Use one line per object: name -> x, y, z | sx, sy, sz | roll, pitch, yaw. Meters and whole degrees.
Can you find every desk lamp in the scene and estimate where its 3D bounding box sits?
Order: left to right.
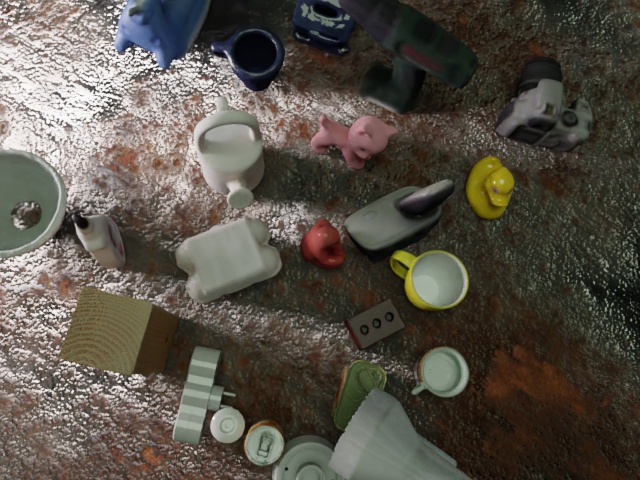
desk lamp -> 0.110, 0.295, 0.772 | 0.203, 0.213, 0.118 | 33, 77, 3

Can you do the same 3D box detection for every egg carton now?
egg carton -> -0.140, 0.028, 0.880 | 0.150, 0.069, 0.107 | -22, 81, -10

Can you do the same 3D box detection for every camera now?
camera -> 0.389, -0.238, 0.972 | 0.143, 0.100, 0.137 | 14, 77, -2

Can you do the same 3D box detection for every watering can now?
watering can -> -0.130, -0.134, 0.852 | 0.101, 0.194, 0.173 | -33, 82, -11

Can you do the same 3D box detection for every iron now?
iron -> -0.245, -0.420, 0.930 | 0.118, 0.141, 0.258 | 21, 77, 0

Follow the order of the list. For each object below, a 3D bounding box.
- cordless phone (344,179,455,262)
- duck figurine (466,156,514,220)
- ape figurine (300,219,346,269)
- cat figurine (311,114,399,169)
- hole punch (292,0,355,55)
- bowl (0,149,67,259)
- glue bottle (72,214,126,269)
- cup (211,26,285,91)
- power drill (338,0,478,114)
cordless phone -> 0.120, -0.041, 0.860 | 0.148, 0.185, 0.094 | -31, 82, -11
duck figurine -> 0.287, -0.093, 0.938 | 0.077, 0.086, 0.104 | 3, 78, -5
ape figurine -> 0.008, 0.003, 0.888 | 0.076, 0.092, 0.078 | 1, 78, -5
cat figurine -> 0.055, -0.169, 0.916 | 0.128, 0.117, 0.067 | 21, 77, 0
hole punch -> 0.014, -0.386, 0.973 | 0.108, 0.091, 0.101 | 19, 77, -1
bowl -> -0.459, -0.048, 0.864 | 0.167, 0.074, 0.167 | 1, 78, -5
glue bottle -> -0.320, -0.008, 0.818 | 0.037, 0.173, 0.078 | -20, 80, -9
cup -> -0.117, -0.287, 0.938 | 0.118, 0.095, 0.092 | 9, 77, -3
power drill -> 0.123, -0.288, 0.902 | 0.229, 0.208, 0.076 | 23, 77, 0
